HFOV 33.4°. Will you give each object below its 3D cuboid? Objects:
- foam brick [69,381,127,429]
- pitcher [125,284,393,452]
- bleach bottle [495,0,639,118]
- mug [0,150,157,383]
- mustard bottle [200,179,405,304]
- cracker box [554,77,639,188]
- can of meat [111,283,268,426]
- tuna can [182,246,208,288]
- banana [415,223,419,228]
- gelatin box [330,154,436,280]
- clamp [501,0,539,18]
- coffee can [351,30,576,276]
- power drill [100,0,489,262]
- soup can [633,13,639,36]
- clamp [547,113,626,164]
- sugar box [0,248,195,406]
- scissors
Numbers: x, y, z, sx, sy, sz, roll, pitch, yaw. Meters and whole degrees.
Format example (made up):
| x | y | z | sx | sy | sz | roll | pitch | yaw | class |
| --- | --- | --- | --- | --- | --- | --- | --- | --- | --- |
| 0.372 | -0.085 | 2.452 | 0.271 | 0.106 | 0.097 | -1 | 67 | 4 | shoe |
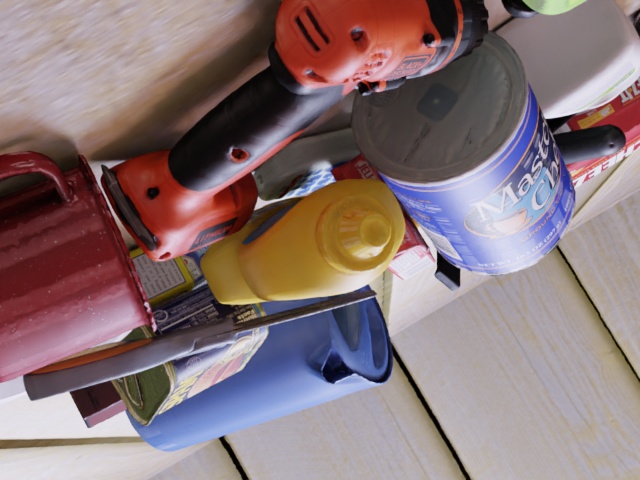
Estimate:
| x | y | z | sx | sy | sz | roll | pitch | yaw | class |
| --- | --- | --- | --- | --- | --- | --- | --- | --- | --- |
| -0.169 | 0.093 | 0.799 | 0.053 | 0.078 | 0.051 | -26 | 170 | -15 | foam brick |
| -0.062 | 0.105 | 1.004 | 0.243 | 0.145 | 0.149 | -24 | 160 | 22 | pitcher |
| 0.194 | -0.129 | 0.809 | 0.103 | 0.068 | 0.250 | -32 | 172 | 18 | bleach bottle |
| -0.135 | 0.009 | 0.500 | 0.081 | 0.093 | 0.117 | -23 | 139 | -12 | mug |
| -0.004 | 0.001 | 0.613 | 0.096 | 0.058 | 0.192 | -26 | -175 | -19 | mustard bottle |
| 0.276 | -0.108 | 1.107 | 0.164 | 0.072 | 0.213 | -31 | 170 | 4 | cracker box |
| -0.090 | 0.072 | 0.722 | 0.083 | 0.057 | 0.102 | -26 | 165 | -32 | can of meat |
| -0.077 | 0.016 | 0.813 | 0.086 | 0.034 | 0.086 | -29 | 170 | -6 | tuna can |
| 0.025 | -0.004 | 0.934 | 0.197 | 0.070 | 0.037 | -24 | 131 | -64 | banana |
| 0.045 | -0.015 | 0.715 | 0.030 | 0.073 | 0.089 | -30 | 166 | 7 | gelatin box |
| 0.169 | -0.169 | 0.610 | 0.120 | 0.039 | 0.171 | -35 | 169 | 25 | clamp |
| 0.092 | -0.051 | 0.652 | 0.103 | 0.103 | 0.140 | -32 | 147 | 9 | coffee can |
| -0.009 | -0.069 | 0.544 | 0.188 | 0.057 | 0.184 | -38 | 171 | 29 | power drill |
| 0.307 | -0.168 | 0.920 | 0.069 | 0.068 | 0.102 | -34 | 170 | 20 | soup can |
| 0.170 | -0.081 | 0.961 | 0.210 | 0.036 | 0.164 | -23 | -161 | 22 | clamp |
| -0.176 | 0.062 | 0.722 | 0.176 | 0.048 | 0.093 | -23 | 167 | -22 | sugar box |
| -0.073 | 0.054 | 0.588 | 0.201 | 0.016 | 0.096 | -14 | -178 | -37 | scissors |
